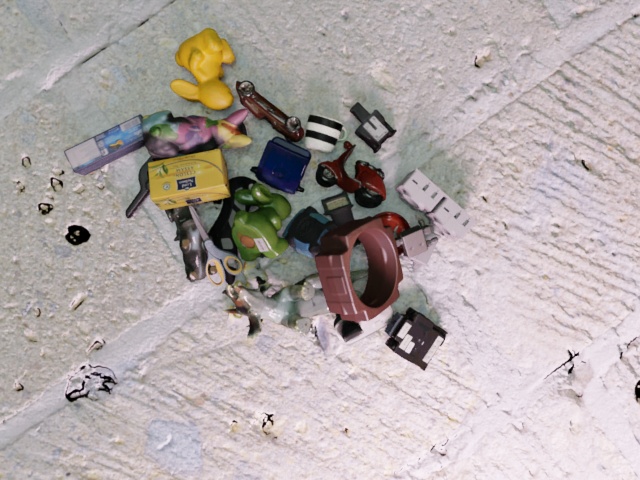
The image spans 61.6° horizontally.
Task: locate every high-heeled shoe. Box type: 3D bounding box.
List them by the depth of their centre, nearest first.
[{"bbox_3d":[-0.198,-0.026,1.301,0.145,0.086,0.248,-21,111,-32],"label":"high-heeled shoe"}]

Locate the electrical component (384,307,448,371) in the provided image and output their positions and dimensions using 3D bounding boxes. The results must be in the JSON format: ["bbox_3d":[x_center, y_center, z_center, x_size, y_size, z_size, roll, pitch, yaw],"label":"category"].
[{"bbox_3d":[0.224,0.230,1.288,0.134,0.058,0.115,36,86,-19],"label":"electrical component"}]

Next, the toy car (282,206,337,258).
[{"bbox_3d":[-0.003,-0.004,1.271,0.109,0.162,0.102,-57,136,-8],"label":"toy car"}]

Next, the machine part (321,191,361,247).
[{"bbox_3d":[0.057,-0.046,1.310,0.084,0.039,0.139,-23,89,-10],"label":"machine part"}]

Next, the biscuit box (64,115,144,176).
[{"bbox_3d":[-0.496,-0.225,1.280,0.203,0.063,0.059,-26,90,-2],"label":"biscuit box"}]

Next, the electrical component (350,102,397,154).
[{"bbox_3d":[0.120,-0.277,1.306,0.119,0.048,0.075,42,88,-1],"label":"electrical component"}]

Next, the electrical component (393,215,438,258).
[{"bbox_3d":[0.216,-0.007,1.250,0.102,0.045,0.078,-28,120,0],"label":"electrical component"}]

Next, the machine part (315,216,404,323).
[{"bbox_3d":[0.087,0.062,1.175,0.201,0.087,0.200,-27,107,-44],"label":"machine part"}]

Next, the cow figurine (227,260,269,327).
[{"bbox_3d":[-0.160,0.127,1.286,0.098,0.068,0.167,17,93,-10],"label":"cow figurine"}]

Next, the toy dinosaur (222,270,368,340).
[{"bbox_3d":[-0.038,0.135,1.243,0.405,0.192,0.131,-9,92,-46],"label":"toy dinosaur"}]

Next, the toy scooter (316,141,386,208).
[{"bbox_3d":[0.086,-0.164,1.292,0.184,0.075,0.135,24,65,-12],"label":"toy scooter"}]

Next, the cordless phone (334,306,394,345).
[{"bbox_3d":[0.103,0.187,1.238,0.147,0.184,0.088,-27,86,-2],"label":"cordless phone"}]

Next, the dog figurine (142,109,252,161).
[{"bbox_3d":[-0.271,-0.247,1.236,0.219,0.191,0.108,-10,84,13],"label":"dog figurine"}]

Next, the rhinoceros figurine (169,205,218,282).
[{"bbox_3d":[-0.300,0.006,1.268,0.073,0.112,0.190,-16,104,-23],"label":"rhinoceros figurine"}]

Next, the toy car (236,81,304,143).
[{"bbox_3d":[-0.124,-0.302,1.278,0.202,0.089,0.053,37,85,-3],"label":"toy car"}]

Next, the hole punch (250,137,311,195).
[{"bbox_3d":[-0.088,-0.174,1.275,0.142,0.092,0.115,23,102,-6],"label":"hole punch"}]

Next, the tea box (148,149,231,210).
[{"bbox_3d":[-0.296,-0.136,1.220,0.170,0.068,0.098,-12,69,0],"label":"tea box"}]

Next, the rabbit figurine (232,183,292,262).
[{"bbox_3d":[-0.136,-0.054,1.251,0.121,0.170,0.159,-17,118,38],"label":"rabbit figurine"}]

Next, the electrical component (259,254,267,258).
[{"bbox_3d":[-0.133,0.013,1.311,0.094,0.021,0.063,20,90,-2],"label":"electrical component"}]

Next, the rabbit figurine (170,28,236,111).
[{"bbox_3d":[-0.269,-0.381,1.259,0.162,0.122,0.173,-23,91,3],"label":"rabbit figurine"}]
